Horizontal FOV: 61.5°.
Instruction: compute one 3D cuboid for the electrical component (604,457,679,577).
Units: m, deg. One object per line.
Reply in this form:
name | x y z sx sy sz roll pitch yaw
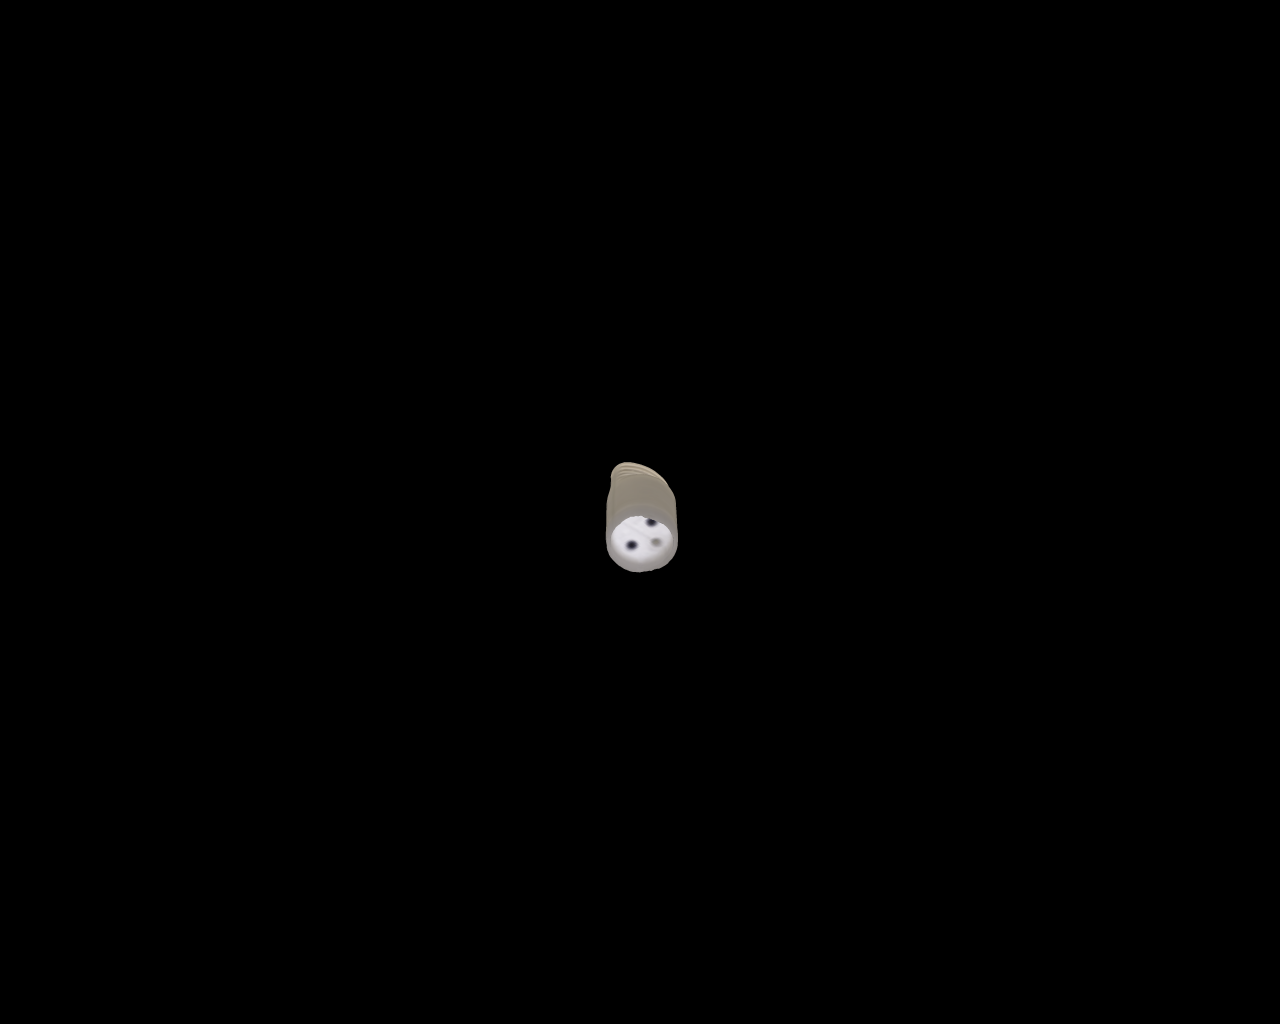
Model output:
electrical component | 0.001 -0.003 0.650 0.043 0.043 0.081 0 34 0
